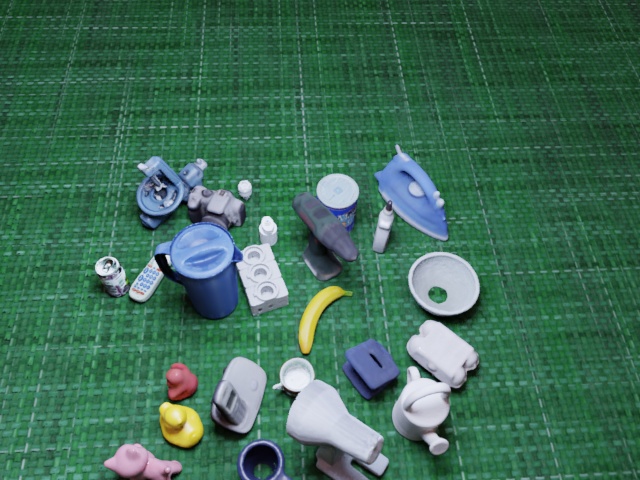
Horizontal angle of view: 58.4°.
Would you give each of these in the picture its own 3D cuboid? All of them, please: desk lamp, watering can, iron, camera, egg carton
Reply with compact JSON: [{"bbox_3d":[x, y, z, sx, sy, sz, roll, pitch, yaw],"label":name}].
[{"bbox_3d":[0.040,0.383,1.103,0.203,0.213,0.118,31,62,16],"label":"desk lamp"},{"bbox_3d":[0.213,0.338,1.151,0.101,0.194,0.172,-29,64,-19],"label":"watering can"},{"bbox_3d":[0.257,-0.126,1.473,0.119,0.141,0.257,-30,64,-19],"label":"iron"},{"bbox_3d":[-0.273,-0.058,1.428,0.143,0.101,0.137,17,59,8],"label":"camera"},{"bbox_3d":[0.273,0.255,1.279,0.150,0.069,0.107,37,63,18],"label":"egg carton"}]

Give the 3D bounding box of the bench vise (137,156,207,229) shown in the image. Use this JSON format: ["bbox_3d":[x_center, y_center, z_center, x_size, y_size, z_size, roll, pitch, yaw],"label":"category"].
[{"bbox_3d":[-0.377,-0.153,1.411,0.121,0.220,0.207,22,60,11],"label":"bench vise"}]

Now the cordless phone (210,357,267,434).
[{"bbox_3d":[-0.170,0.300,1.161,0.094,0.185,0.147,12,58,5],"label":"cordless phone"}]

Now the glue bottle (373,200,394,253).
[{"bbox_3d":[0.159,-0.042,1.397,0.037,0.173,0.078,13,58,5],"label":"glue bottle"}]

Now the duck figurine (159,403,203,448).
[{"bbox_3d":[-0.287,0.372,1.168,0.104,0.086,0.078,37,63,18],"label":"duck figurine"}]

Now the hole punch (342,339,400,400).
[{"bbox_3d":[0.112,0.272,1.248,0.101,0.091,0.108,-32,65,-20],"label":"hole punch"}]

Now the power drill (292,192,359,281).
[{"bbox_3d":[0.012,0.005,1.340,0.076,0.208,0.229,-28,63,-18],"label":"power drill"}]

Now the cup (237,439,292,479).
[{"bbox_3d":[-0.102,0.454,1.122,0.117,0.095,0.092,27,61,14],"label":"cup"}]

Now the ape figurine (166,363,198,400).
[{"bbox_3d":[-0.300,0.296,1.211,0.076,0.092,0.078,18,59,8],"label":"ape figurine"}]

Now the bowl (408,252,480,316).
[{"bbox_3d":[0.289,0.116,1.363,0.167,0.075,0.167,1,58,-2],"label":"bowl"}]

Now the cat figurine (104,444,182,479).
[{"bbox_3d":[-0.342,0.435,1.108,0.127,0.118,0.067,14,59,6],"label":"cat figurine"}]
